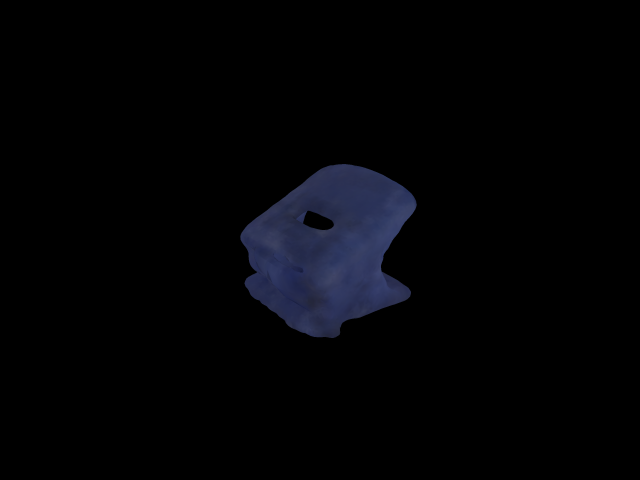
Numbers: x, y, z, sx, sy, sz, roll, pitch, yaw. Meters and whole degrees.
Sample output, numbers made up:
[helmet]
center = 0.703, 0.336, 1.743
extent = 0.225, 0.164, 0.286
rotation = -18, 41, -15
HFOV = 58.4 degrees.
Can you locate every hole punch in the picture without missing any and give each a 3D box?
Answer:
[hole punch]
center = 0.004, 0.001, 0.400
extent = 0.101, 0.091, 0.108
rotation = -16, 27, -33
